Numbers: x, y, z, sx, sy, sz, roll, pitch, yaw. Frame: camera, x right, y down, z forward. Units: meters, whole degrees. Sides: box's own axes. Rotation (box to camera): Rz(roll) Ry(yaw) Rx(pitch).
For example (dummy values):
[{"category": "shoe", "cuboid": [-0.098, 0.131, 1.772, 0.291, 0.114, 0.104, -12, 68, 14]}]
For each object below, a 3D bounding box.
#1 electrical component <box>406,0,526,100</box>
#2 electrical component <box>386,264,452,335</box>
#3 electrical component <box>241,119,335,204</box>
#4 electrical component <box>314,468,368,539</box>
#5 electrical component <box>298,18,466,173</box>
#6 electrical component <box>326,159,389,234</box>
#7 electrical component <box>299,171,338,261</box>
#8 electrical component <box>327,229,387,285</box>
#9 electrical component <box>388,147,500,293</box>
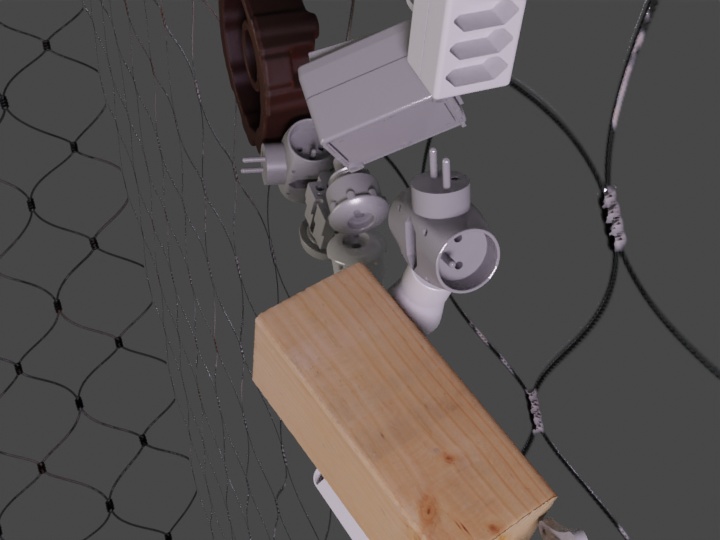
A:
[{"category": "electrical component", "cuboid": [0.049, -0.144, 0.587, 0.065, 0.047, 0.076, 95, 154, -46]}, {"category": "electrical component", "cuboid": [0.044, 0.013, 0.740, 0.065, 0.044, 0.044, 115, 139, -57]}, {"category": "electrical component", "cuboid": [-0.064, -0.093, 0.940, 0.077, 0.079, 0.043, 114, 150, -64]}, {"category": "electrical component", "cuboid": [0.030, 0.173, 0.794, 0.113, 0.078, 0.057, 50, -173, 32]}, {"category": "electrical component", "cuboid": [0.019, -0.110, 0.646, 0.062, 0.096, 0.061, 32, -142, -71]}, {"category": "electrical component", "cuboid": [-0.006, -0.062, 0.840, 0.048, 0.048, 0.062, 102, 156, -55]}, {"category": "electrical component", "cuboid": [-0.025, -0.041, 0.915, 0.055, 0.048, 0.066, 108, 145, -47]}, {"category": "electrical component", "cuboid": [0.000, 0.000, 0.868, 0.048, 0.048, 0.062, -123, 19, -48]}, {"category": "electrical component", "cuboid": [0.051, -0.037, 0.673, 0.077, 0.043, 0.079, -130, 31, -57]}]
